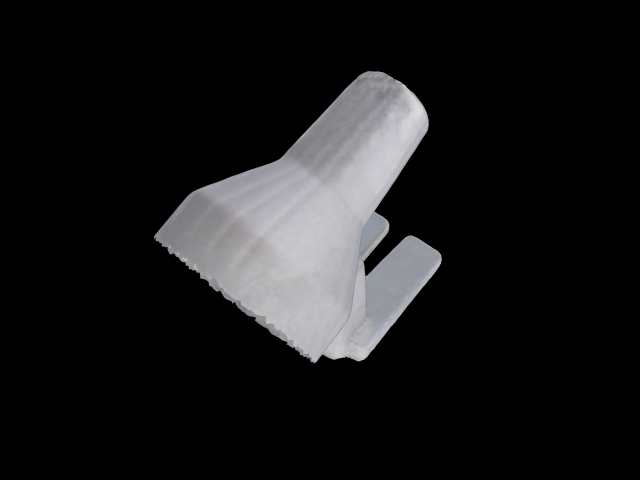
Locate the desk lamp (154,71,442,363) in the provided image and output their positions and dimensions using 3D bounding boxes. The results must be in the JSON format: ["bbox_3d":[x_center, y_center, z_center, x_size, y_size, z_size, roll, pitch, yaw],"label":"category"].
[{"bbox_3d":[0.004,0.001,0.400,0.117,0.214,0.203,33,62,21],"label":"desk lamp"}]
